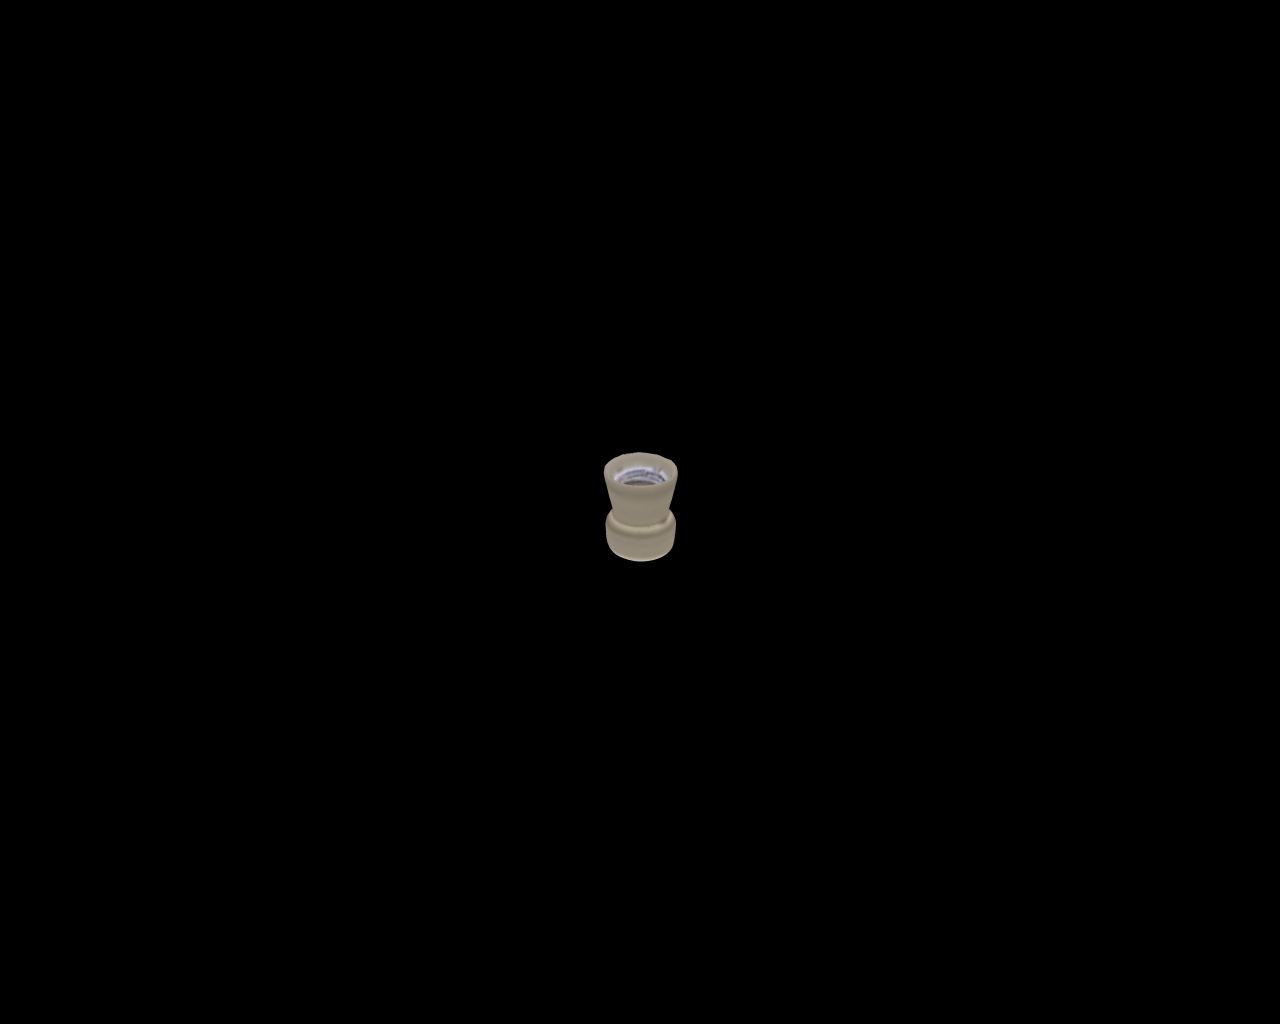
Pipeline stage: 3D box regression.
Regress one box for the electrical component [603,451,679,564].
[{"bbox_3d":[0.001,-0.003,0.650,0.045,0.055,0.045,0,31,0],"label":"electrical component"}]
